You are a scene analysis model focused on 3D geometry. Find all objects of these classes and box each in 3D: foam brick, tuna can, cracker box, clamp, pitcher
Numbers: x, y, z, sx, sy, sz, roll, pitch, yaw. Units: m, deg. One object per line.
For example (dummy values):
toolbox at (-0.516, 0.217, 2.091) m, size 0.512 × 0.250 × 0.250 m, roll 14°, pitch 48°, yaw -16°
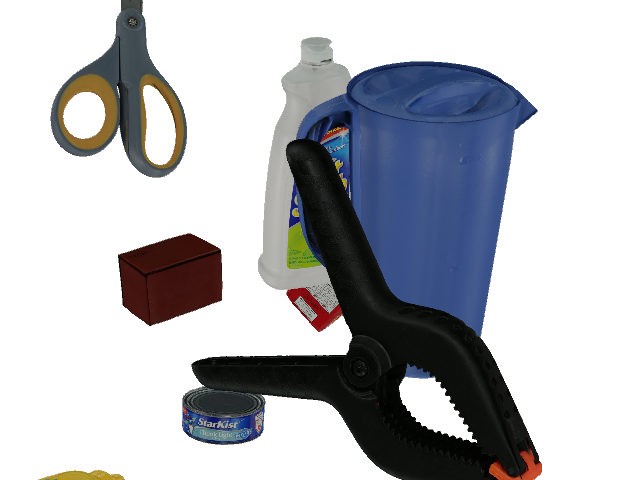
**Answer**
foam brick at (-0.133, 0.033, 0.950) m, size 0.078 × 0.051 × 0.053 m, roll -18°, pitch 29°, yaw -33°
tuna can at (-0.100, 0.180, 1.103) m, size 0.086 × 0.034 × 0.086 m, roll 3°, pitch 12°, yaw -1°
cracker box at (0.072, -0.004, 1.272) m, size 0.214 × 0.072 × 0.164 m, roll -48°, pitch -8°, yaw 34°
clamp at (0.029, 0.053, 0.564) m, size 0.210 × 0.165 × 0.036 m, roll 30°, pitch 24°, yaw 28°
pitcher at (0.073, -0.013, 0.861) m, size 0.149 × 0.243 × 0.144 m, roll 18°, pitch 32°, yaw 28°

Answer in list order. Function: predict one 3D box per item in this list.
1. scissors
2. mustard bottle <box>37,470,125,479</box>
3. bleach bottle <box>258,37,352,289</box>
scissors at (-0.142, -0.134, 0.704) m, size 0.096 × 0.202 × 0.016 m, roll -10°, pitch -14°, yaw -27°
mustard bottle at (-0.222, 0.230, 0.851) m, size 0.096 × 0.058 × 0.191 m, roll 7°, pitch 15°, yaw 28°
bleach bottle at (-0.013, -0.078, 1.074) m, size 0.102 × 0.251 × 0.068 m, roll -8°, pitch 28°, yaw -17°
